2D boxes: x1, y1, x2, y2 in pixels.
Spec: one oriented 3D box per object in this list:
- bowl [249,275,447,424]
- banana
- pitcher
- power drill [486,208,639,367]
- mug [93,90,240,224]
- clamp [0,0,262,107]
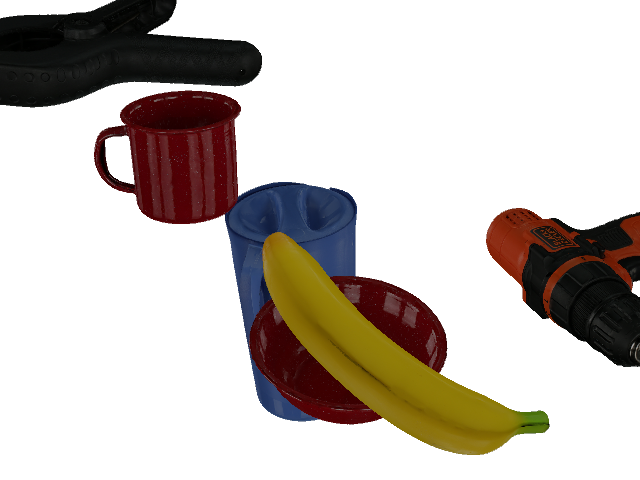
[{"bbox_3d":[0.022,0.100,0.885,0.162,0.055,0.162,1,37,-1],"label":"bowl"},{"bbox_3d":[0.030,0.062,0.595,0.198,0.037,0.069,36,22,18],"label":"banana"},{"bbox_3d":[-0.028,0.073,1.120,0.149,0.243,0.145,-15,32,-19],"label":"pitcher"},{"bbox_3d":[0.231,0.017,0.734,0.187,0.057,0.184,-9,28,-16],"label":"power drill"},{"bbox_3d":[-0.119,-0.064,0.841,0.117,0.081,0.093,-3,27,-3],"label":"mug"},{"bbox_3d":[-0.131,-0.111,0.599,0.171,0.039,0.120,-8,29,-23],"label":"clamp"}]
